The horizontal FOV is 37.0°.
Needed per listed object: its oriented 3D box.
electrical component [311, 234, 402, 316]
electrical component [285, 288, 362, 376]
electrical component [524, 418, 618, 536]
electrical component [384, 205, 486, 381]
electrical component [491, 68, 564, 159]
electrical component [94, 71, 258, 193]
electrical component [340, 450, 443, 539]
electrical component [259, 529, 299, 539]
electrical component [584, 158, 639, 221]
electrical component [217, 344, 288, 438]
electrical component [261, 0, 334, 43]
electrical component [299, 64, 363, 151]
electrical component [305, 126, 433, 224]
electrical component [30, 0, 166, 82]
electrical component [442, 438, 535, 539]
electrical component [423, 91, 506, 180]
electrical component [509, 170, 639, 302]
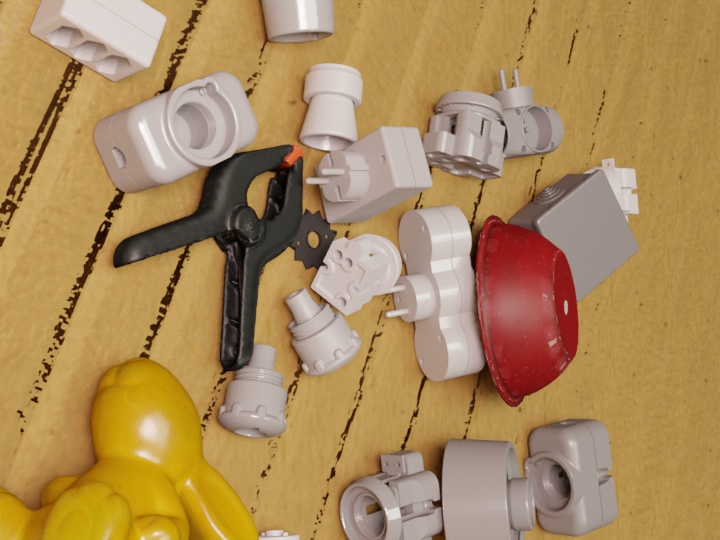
[{"bbox_3d":[0.000,0.000,0.811,0.048,0.066,0.055,38,30,19],"label":"electrical component"},{"bbox_3d":[-0.032,0.043,0.786,0.048,0.048,0.062,-40,104,-37],"label":"electrical component"},{"bbox_3d":[0.186,0.184,0.954,0.059,0.054,0.095,-7,90,-41],"label":"electrical component"},{"bbox_3d":[0.051,0.021,0.856,0.074,0.052,0.138,-9,92,-27],"label":"electrical component"},{"bbox_3d":[0.138,-0.139,0.953,0.077,0.044,0.079,-12,93,-41],"label":"electrical component"},{"bbox_3d":[-0.119,-0.093,0.714,0.095,0.059,0.053,-33,107,-38],"label":"electrical component"},{"bbox_3d":[0.022,0.180,0.810,0.057,0.058,0.078,-6,90,-44],"label":"electrical component"},{"bbox_3d":[-0.059,0.214,0.746,0.044,0.044,0.065,6,76,-41],"label":"electrical component"},{"bbox_3d":[0.236,-0.074,1.033,0.055,0.048,0.066,-2,86,-49],"label":"electrical component"},{"bbox_3d":[-0.071,0.083,0.748,0.048,0.048,0.062,25,63,-37],"label":"electrical component"},{"bbox_3d":[-0.046,-0.195,0.794,0.055,0.055,0.047,-9,95,-41],"label":"electrical component"},{"bbox_3d":[-0.021,-0.122,0.812,0.045,0.045,0.055,14,76,-39],"label":"electrical component"},{"bbox_3d":[-0.005,-0.069,0.790,0.076,0.083,0.047,-5,76,-41],"label":"electrical component"},{"bbox_3d":[-0.162,-0.174,0.693,0.066,0.047,0.076,29,67,-36],"label":"electrical component"},{"bbox_3d":[0.105,0.185,0.846,0.108,0.060,0.108,-6,90,-75],"label":"electrical component"},{"bbox_3d":[0.089,-0.114,0.901,0.078,0.058,0.057,17,77,-39],"label":"electrical component"},{"bbox_3d":[0.193,-0.032,0.975,0.100,0.048,0.099,-37,110,-22],"label":"electrical component"}]
